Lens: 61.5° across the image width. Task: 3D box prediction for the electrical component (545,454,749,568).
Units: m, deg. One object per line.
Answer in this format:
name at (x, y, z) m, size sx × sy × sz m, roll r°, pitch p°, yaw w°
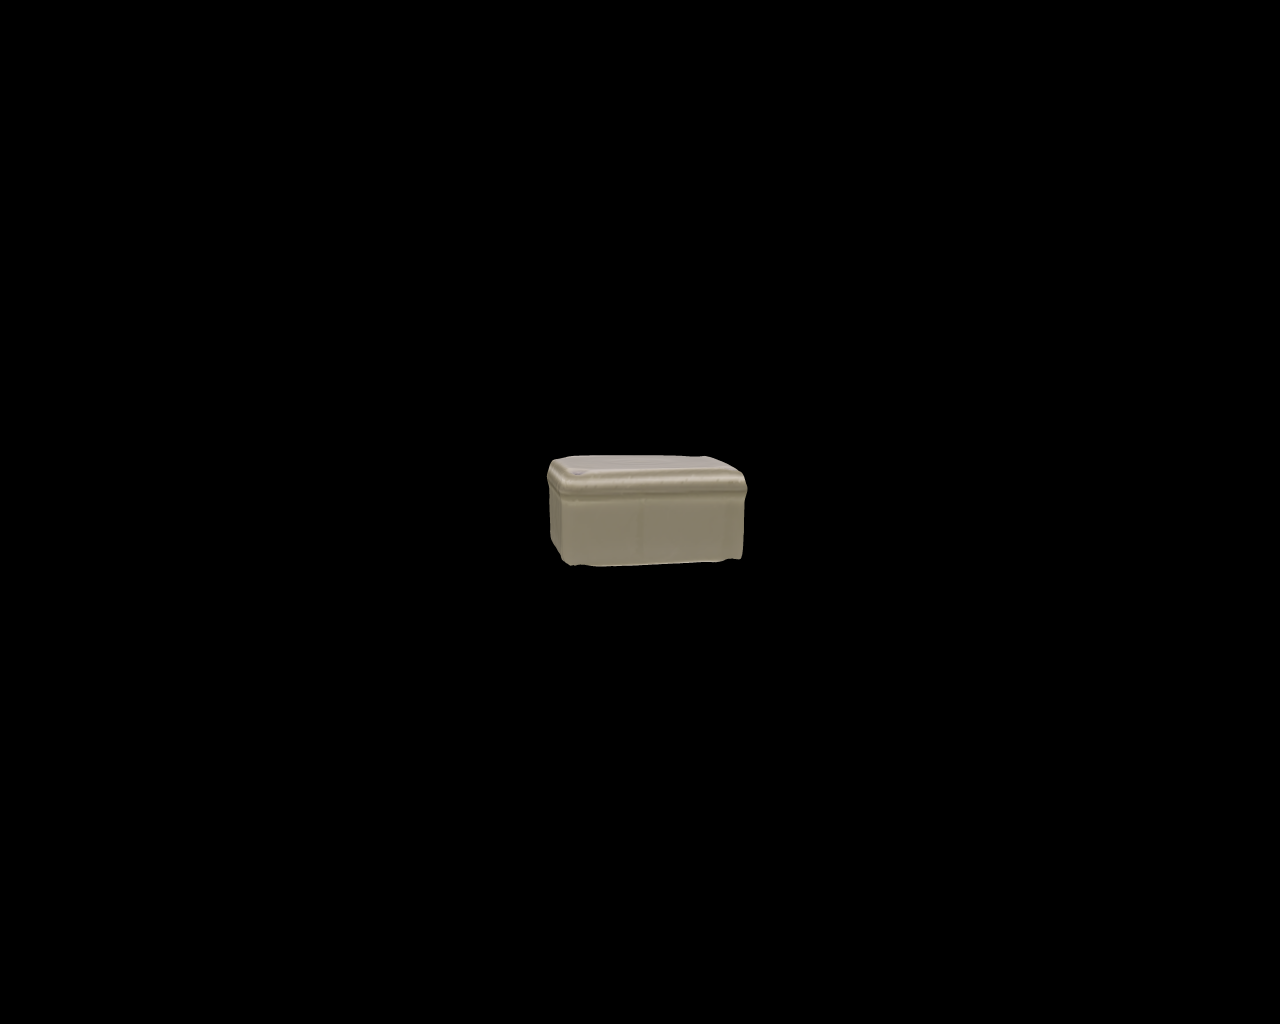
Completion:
electrical component at (0.001, -0.003, 0.650) m, size 0.109 × 0.056 × 0.109 m, roll -1°, pitch 8°, yaw -9°
